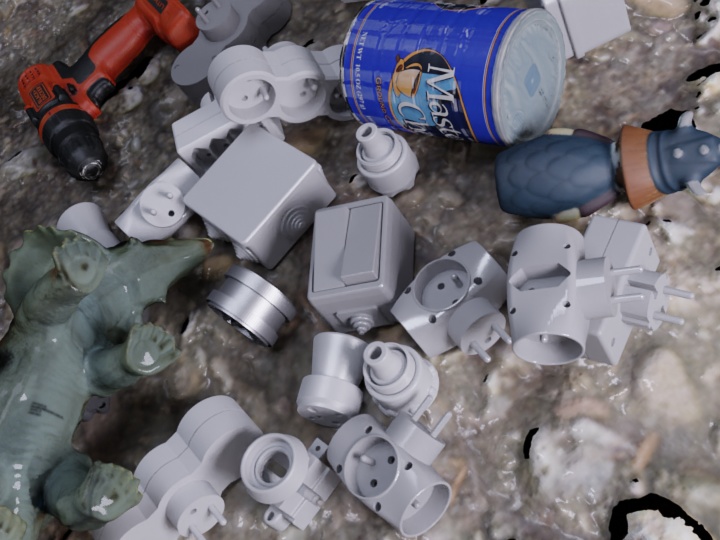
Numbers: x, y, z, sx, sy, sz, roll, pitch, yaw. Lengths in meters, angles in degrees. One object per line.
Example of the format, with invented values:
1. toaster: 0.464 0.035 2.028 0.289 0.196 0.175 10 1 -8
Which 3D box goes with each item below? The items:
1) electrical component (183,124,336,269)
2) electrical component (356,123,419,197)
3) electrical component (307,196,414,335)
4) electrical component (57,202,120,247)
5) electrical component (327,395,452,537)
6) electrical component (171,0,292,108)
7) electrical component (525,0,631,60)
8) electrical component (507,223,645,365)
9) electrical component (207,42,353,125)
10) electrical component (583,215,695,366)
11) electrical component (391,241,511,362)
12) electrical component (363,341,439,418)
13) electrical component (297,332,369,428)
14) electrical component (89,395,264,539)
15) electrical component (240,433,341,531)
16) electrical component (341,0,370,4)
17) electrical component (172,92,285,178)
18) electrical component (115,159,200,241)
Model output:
1. electrical component: -0.080 -0.059 0.872 0.100 0.048 0.099 34 79 39
2. electrical component: 0.017 -0.089 0.831 0.043 0.062 0.043 -14 55 20
3. electrical component: 0.000 0.000 0.784 0.062 0.061 0.096 -11 56 22
4. electrical component: -0.230 -0.023 0.936 0.044 0.044 0.065 -42 55 -2
5. electrical component: 0.029 0.118 0.699 0.077 0.044 0.079 38 92 39
6. electrical component: -0.125 -0.222 0.986 0.052 0.073 0.138 23 73 37
7. electrical component: 0.157 -0.228 0.837 0.057 0.078 0.113 -25 51 8
8. electrical component: 0.132 0.012 0.653 0.079 0.043 0.077 -8 57 24
9. electrical component: -0.059 -0.163 0.891 0.138 0.052 0.073 -6 46 -25
10. electrical component: 0.174 0.017 0.689 0.076 0.047 0.083 14 68 34
11. electrical component: 0.073 0.031 0.736 0.077 0.044 0.079 -40 50 0
12. electrical component: 0.022 0.069 0.726 0.048 0.062 0.048 -14 55 20
13. electrical component: -0.018 0.077 0.754 0.045 0.045 0.055 1 61 28
14. electrical component: -0.119 0.160 0.750 0.138 0.052 0.074 -46 50 -4
15. electrical component: -0.049 0.139 0.724 0.048 0.055 0.066 30 77 38
16. electrical component: -0.004 -0.285 0.947 0.062 0.096 0.061 1 62 28
17. electrical component: -0.119 -0.134 0.942 0.083 0.047 0.075 -27 51 11
18. electrical component: -0.165 -0.053 0.901 0.077 0.043 0.079 -46 5 -5
